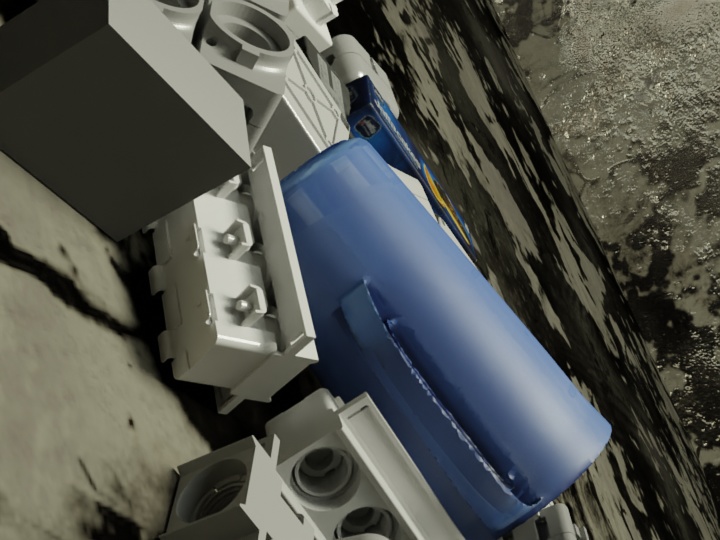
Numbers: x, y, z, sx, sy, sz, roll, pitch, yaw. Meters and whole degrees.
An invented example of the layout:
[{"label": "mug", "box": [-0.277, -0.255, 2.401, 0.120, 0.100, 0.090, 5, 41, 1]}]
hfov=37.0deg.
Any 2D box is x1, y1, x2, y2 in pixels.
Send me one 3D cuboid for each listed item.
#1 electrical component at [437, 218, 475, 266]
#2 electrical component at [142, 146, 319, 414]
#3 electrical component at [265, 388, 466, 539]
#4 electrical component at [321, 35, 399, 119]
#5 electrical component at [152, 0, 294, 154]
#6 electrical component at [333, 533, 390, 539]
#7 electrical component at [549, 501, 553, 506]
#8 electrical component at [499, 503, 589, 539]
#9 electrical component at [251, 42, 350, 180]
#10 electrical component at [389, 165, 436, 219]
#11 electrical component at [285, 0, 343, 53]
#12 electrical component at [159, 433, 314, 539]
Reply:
[{"label": "electrical component", "box": [0.075, 0.018, 0.973, 0.113, 0.057, 0.078, 52, 21, -33]}, {"label": "electrical component", "box": [-0.071, 0.001, 0.561, 0.063, 0.079, 0.121, 15, 47, -38]}, {"label": "electrical component", "box": [-0.001, 0.127, 0.571, 0.121, 0.079, 0.063, 57, 1, -19]}, {"label": "electrical component", "box": [-0.006, -0.168, 1.014, 0.095, 0.054, 0.059, 37, 31, -55]}, {"label": "electrical component", "box": [-0.099, -0.152, 0.637, 0.105, 0.060, 0.186, 22, 34, -19]}, {"label": "electrical component", "box": [0.002, 0.175, 0.514, 0.059, 0.054, 0.095, -87, 161, -58]}, {"label": "electrical component", "box": [0.123, 0.192, 0.868, 0.080, 0.051, 0.080, 53, 20, -29]}, {"label": "electrical component", "box": [0.118, 0.213, 0.756, 0.050, 0.089, 0.055, 49, 22, -39]}, {"label": "electrical component", "box": [-0.059, -0.114, 0.778, 0.108, 0.056, 0.108, 56, 19, -24]}, {"label": "electrical component", "box": [0.022, -0.048, 0.908, 0.061, 0.062, 0.096, 67, 18, 13]}, {"label": "electrical component", "box": [-0.045, -0.233, 0.957, 0.066, 0.077, 0.047, 37, 31, -55]}, {"label": "electrical component", "box": [-0.052, 0.118, 0.487, 0.063, 0.042, 0.081, 57, 19, -26]}]
